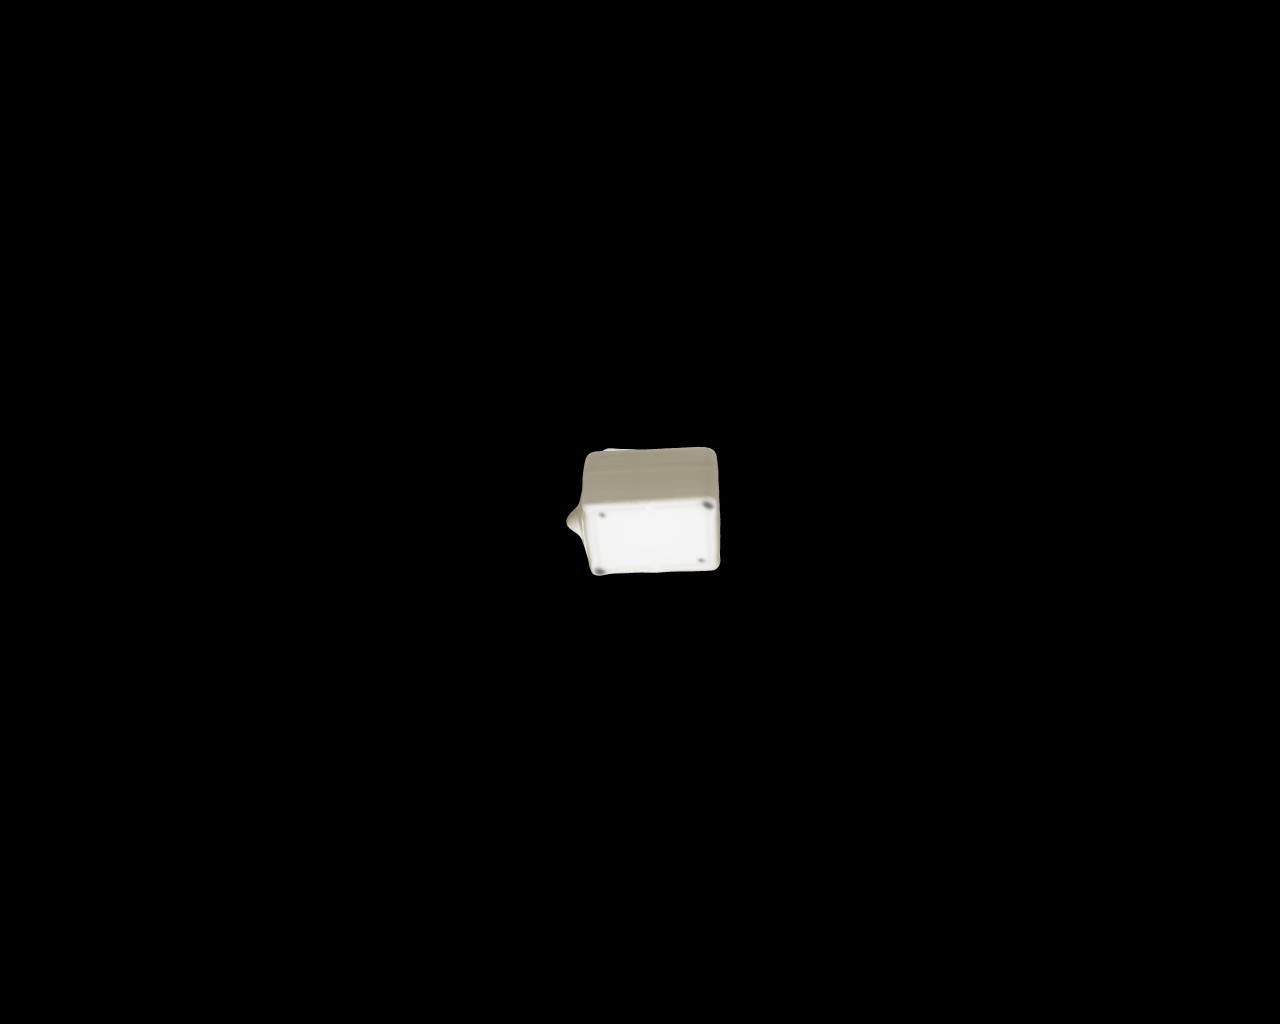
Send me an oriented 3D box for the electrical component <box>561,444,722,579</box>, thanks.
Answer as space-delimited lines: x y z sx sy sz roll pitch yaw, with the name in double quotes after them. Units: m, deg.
0.001 -0.003 0.650 0.096 0.061 0.061 -2 40 2 "electrical component"
